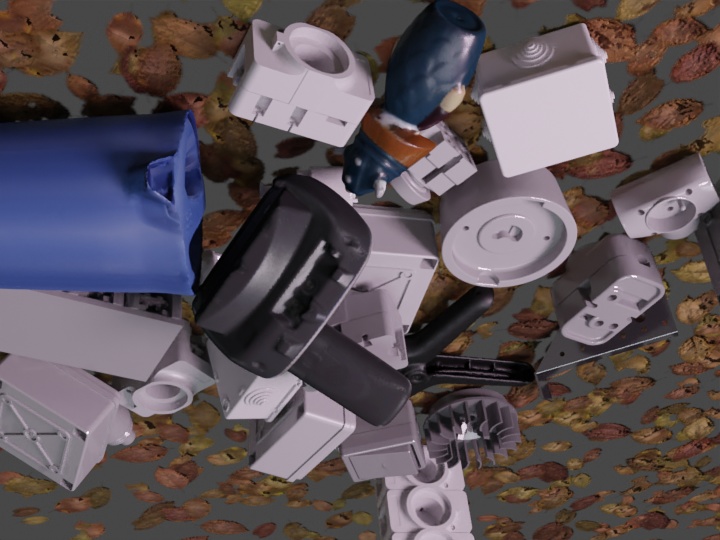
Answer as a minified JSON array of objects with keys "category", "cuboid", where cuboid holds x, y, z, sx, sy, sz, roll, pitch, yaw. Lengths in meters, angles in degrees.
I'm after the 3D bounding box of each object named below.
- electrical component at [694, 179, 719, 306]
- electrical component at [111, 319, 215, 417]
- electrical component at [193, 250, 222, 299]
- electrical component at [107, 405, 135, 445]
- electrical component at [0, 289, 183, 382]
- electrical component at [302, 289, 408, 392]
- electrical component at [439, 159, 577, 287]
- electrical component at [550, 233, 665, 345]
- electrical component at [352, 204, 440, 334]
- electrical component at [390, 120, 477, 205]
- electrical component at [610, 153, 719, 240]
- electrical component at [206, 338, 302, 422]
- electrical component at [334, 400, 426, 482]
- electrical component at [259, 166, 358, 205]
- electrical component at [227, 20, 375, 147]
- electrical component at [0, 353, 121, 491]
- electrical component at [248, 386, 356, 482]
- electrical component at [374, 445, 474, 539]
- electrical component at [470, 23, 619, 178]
[{"category":"electrical component","cuboid":[0.329,-0.035,0.873,0.056,0.108,0.108,9,138,-15]},{"category":"electrical component","cuboid":[-0.182,0.095,0.994,0.089,0.055,0.050,-27,137,23]},{"category":"electrical component","cuboid":[-0.109,0.010,0.913,0.062,0.048,0.048,9,138,-28]},{"category":"electrical component","cuboid":[-0.246,0.152,1.063,0.043,0.043,0.062,-19,140,14]},{"category":"electrical component","cuboid":[-0.235,0.030,0.903,0.150,0.061,0.089,16,135,-25]},{"category":"electrical component","cuboid":[-0.012,0.054,0.879,0.089,0.055,0.050,-16,140,11]},{"category":"electrical component","cuboid":[0.115,-0.043,0.868,0.108,0.060,0.108,-4,140,-3]},{"category":"electrical component","cuboid":[0.217,0.014,0.953,0.054,0.059,0.095,18,134,-27]},{"category":"electrical component","cuboid":[0.000,0.000,0.906,0.109,0.056,0.108,4,139,-14]},{"category":"electrical component","cuboid":[0.051,-0.082,0.824,0.055,0.048,0.066,-36,133,20]},{"category":"electrical component","cuboid":[0.258,-0.051,0.892,0.077,0.044,0.079,-24,137,20]},{"category":"electrical component","cuboid":[-0.093,0.076,0.952,0.048,0.099,0.099,4,141,-33]},{"category":"electrical component","cuboid":[0.016,0.183,1.125,0.096,0.061,0.061,-13,140,6]},{"category":"electrical component","cuboid":[-0.039,-0.061,0.839,0.078,0.040,0.040,0,140,-8]},{"category":"electrical component","cuboid":[-0.040,-0.132,0.746,0.089,0.050,0.055,14,136,-24]},{"category":"electrical component","cuboid":[-0.286,0.133,0.989,0.109,0.056,0.108,31,135,4]},{"category":"electrical component","cuboid":[-0.056,0.123,1.006,0.056,0.108,0.108,21,133,-26]},{"category":"electrical component","cuboid":[0.070,0.272,1.170,0.089,0.150,0.061,3,140,-12]},{"category":"electrical component","cuboid":[0.134,-0.124,0.783,0.100,0.048,0.099,-16,140,10]}]
